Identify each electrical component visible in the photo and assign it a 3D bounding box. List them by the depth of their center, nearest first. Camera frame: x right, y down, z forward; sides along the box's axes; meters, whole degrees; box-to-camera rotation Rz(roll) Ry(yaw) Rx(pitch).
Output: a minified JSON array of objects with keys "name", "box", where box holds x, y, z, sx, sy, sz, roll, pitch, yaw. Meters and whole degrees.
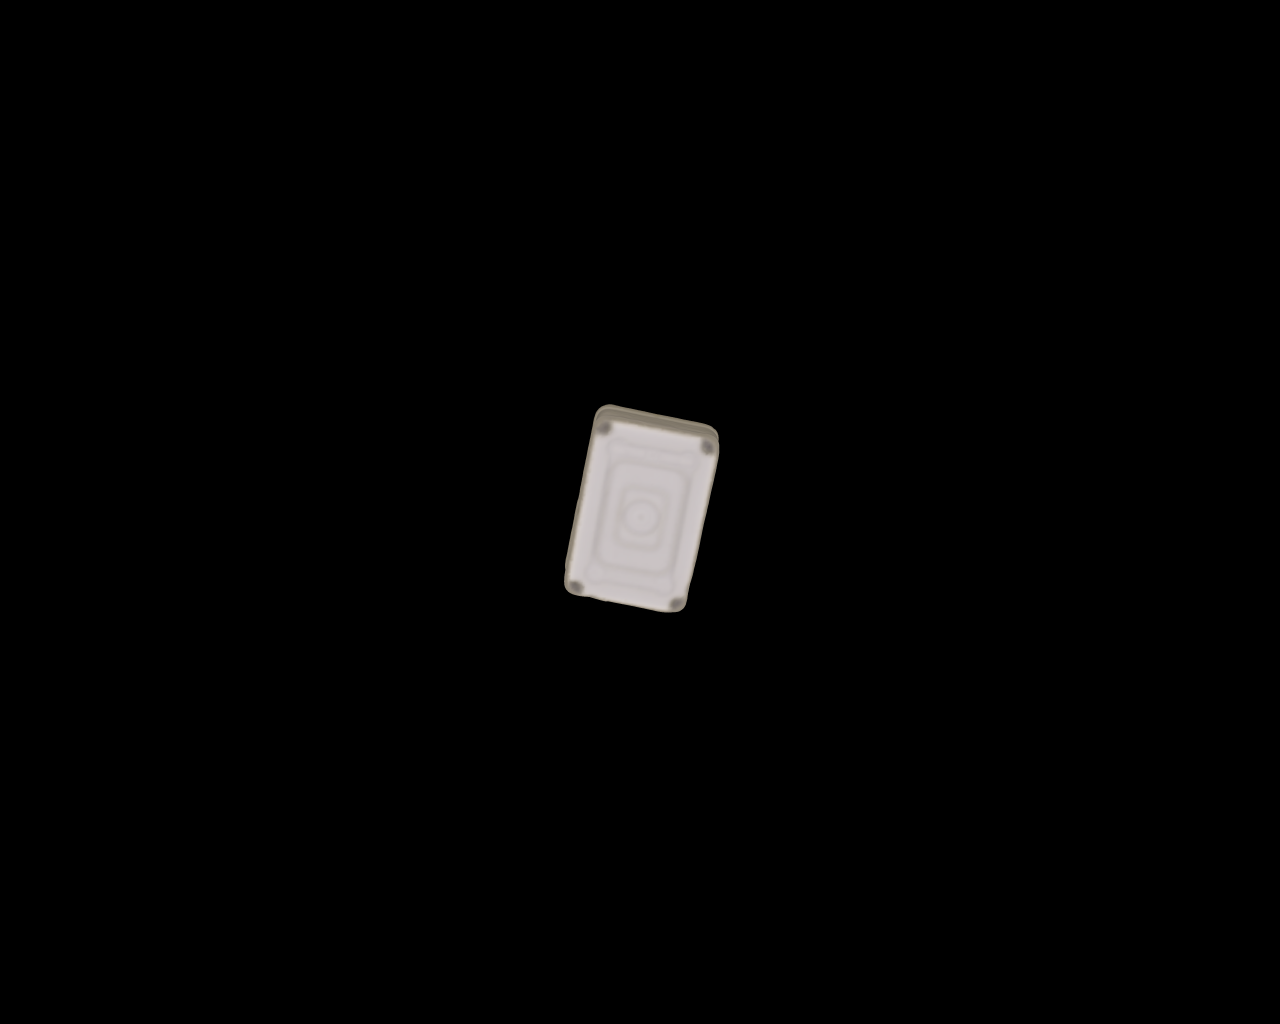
[{"name":"electrical component","box":[0.001,-0.003,0.650,0.078,0.113,0.057,11,11,-2]}]
